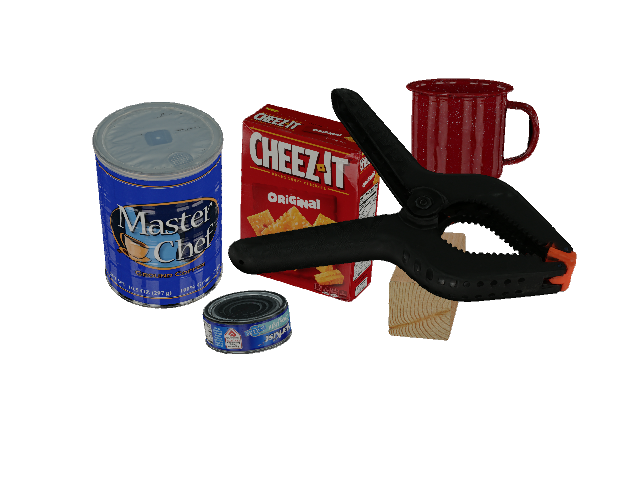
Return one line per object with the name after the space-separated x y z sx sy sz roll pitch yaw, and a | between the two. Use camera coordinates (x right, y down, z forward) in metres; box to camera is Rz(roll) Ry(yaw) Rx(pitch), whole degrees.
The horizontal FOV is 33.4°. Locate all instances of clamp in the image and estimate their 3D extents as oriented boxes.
0.056 -0.008 0.686 0.210 0.164 0.036 27 -30 20 | clamp

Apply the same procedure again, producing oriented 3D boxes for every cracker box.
-0.016 -0.044 1.327 0.164 0.214 0.072 17 33 22 | cracker box

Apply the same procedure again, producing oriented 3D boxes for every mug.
0.133 -0.096 0.939 0.117 0.081 0.093 3 17 12 | mug

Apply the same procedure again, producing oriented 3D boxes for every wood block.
0.164 0.064 1.619 0.091 0.090 0.206 4 22 12 | wood block

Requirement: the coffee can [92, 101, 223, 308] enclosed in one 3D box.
-0.132 -0.029 0.886 0.103 0.140 0.103 2 40 -2 | coffee can

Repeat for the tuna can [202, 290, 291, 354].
-0.072 0.079 1.047 0.086 0.034 0.086 -5 18 1 | tuna can
